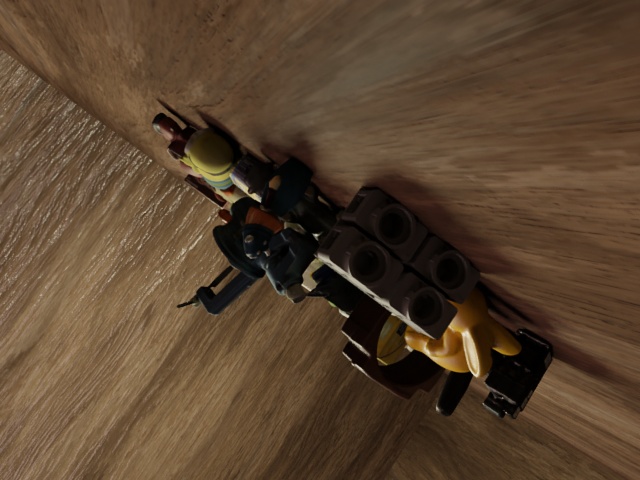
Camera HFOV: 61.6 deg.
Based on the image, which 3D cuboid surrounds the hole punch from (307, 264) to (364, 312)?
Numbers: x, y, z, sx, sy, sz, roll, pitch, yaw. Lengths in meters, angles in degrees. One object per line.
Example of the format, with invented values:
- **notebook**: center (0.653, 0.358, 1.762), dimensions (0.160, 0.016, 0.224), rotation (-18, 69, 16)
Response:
- **hole punch**: center (0.052, 0.057, 0.994), dimensions (0.115, 0.142, 0.092), rotation (40, -153, -46)

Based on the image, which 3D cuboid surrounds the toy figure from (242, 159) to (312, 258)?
- **toy figure**: center (-0.068, -0.044, 0.781), dimensions (0.064, 0.154, 0.058), rotation (37, 171, -26)

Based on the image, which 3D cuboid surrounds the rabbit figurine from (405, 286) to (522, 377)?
- **rabbit figurine**: center (0.205, 0.127, 0.794), dimensions (0.163, 0.122, 0.173), rotation (51, 161, 41)

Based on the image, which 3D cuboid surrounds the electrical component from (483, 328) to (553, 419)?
- **electrical component**: center (0.311, 0.218, 0.851), dimensions (0.058, 0.134, 0.114), rotation (30, 170, 34)

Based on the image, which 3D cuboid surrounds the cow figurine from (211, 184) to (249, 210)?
- **cow figurine**: center (-0.156, -0.099, 1.161), dimensions (0.195, 0.085, 0.127), rotation (27, 168, 28)

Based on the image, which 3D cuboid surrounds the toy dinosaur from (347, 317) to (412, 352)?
- **toy dinosaur**: center (0.226, 0.224, 1.440), dimensions (0.192, 0.131, 0.405), rotation (38, 167, -25)

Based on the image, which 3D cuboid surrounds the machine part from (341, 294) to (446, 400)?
- **machine part**: center (0.152, 0.164, 0.963), dimensions (0.201, 0.201, 0.087), rotation (39, 174, -32)

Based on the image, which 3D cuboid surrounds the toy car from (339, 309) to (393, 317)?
- **toy car**: center (0.132, 0.131, 1.105), dimensions (0.202, 0.056, 0.073), rotation (-12, 179, 36)

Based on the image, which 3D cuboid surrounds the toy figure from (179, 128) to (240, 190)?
- **toy figure**: center (-0.190, -0.145, 1.001), dimensions (0.089, 0.082, 0.180), rotation (22, 166, 10)

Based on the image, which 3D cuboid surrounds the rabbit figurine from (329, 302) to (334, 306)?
- **rabbit figurine**: center (0.115, 0.144, 1.397), dimensions (0.170, 0.121, 0.159), rotation (48, 155, 15)

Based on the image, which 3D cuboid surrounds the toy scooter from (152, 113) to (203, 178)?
- **toy scooter**: center (-0.258, -0.182, 1.111), dimensions (0.135, 0.075, 0.183), rotation (29, 167, 33)

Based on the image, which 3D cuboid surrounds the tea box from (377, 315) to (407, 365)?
- **tea box**: center (0.154, 0.174, 1.164), dimensions (0.098, 0.169, 0.068), rotation (29, 170, 49)

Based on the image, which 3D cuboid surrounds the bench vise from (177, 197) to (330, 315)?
- **bench vise**: center (-0.124, 0.053, 0.918), dimensions (0.224, 0.240, 0.128), rotation (52, -167, 17)

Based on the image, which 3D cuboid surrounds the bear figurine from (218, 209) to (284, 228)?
- **bear figurine**: center (-0.165, -0.022, 1.300), dimensions (0.120, 0.131, 0.196), rotation (32, -153, 18)

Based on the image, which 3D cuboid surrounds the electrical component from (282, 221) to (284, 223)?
- **electrical component**: center (-0.099, -0.047, 1.188), dimensions (0.045, 0.102, 0.078), rotation (51, -176, -45)

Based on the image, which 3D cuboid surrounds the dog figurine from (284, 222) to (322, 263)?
- **dog figurine**: center (-0.002, -0.007, 1.057), dimensions (0.172, 0.121, 0.190), rotation (35, -172, 24)

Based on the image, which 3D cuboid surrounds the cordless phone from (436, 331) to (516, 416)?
- **cordless phone**: center (0.279, 0.241, 0.957), dimensions (0.089, 0.184, 0.146), rotation (23, 167, 42)

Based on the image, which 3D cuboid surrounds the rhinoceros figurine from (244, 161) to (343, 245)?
- **rhinoceros figurine**: center (-0.038, -0.063, 0.895), dimensions (0.190, 0.073, 0.112), rotation (34, -175, -11)
